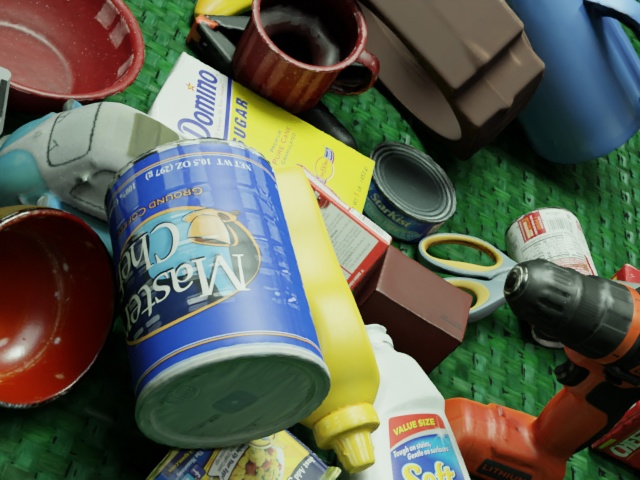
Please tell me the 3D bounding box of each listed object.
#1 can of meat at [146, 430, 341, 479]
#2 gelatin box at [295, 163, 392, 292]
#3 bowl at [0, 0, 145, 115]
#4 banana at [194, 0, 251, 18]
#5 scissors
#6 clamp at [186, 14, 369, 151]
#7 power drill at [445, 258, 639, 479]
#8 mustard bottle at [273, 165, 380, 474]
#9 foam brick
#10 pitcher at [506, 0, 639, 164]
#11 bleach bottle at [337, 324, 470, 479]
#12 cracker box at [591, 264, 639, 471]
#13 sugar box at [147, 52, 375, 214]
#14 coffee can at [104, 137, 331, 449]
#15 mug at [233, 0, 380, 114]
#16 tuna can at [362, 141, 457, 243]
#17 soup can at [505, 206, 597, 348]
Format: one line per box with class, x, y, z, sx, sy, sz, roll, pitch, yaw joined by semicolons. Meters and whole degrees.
can of meat;-0.050;0.144;0.614;0.084;0.058;0.102;41;40;4
gelatin box;-0.005;0.001;0.765;0.089;0.073;0.030;39;14;0
bowl;-0.209;-0.141;0.754;0.162;0.055;0.162;21;43;-21
banana;-0.039;-0.221;0.972;0.197;0.037;0.070;-5;56;-41
scissors;0.166;0.045;0.835;0.202;0.016;0.096;18;52;19
clamp;-0.027;-0.148;0.913;0.171;0.039;0.120;33;40;-8
power drill;0.157;0.097;0.714;0.184;0.188;0.057;24;44;-20
mustard bottle;-0.008;0.055;0.673;0.058;0.096;0.192;-9;63;-26
foam brick;0.065;0.053;0.789;0.078;0.051;0.053;33;42;-9
pitcher;0.218;-0.192;0.980;0.242;0.149;0.145;47;14;-42
bleach bottle;0.050;0.161;0.671;0.102;0.068;0.251;12;45;-30
cracker box;0.325;0.139;0.895;0.213;0.072;0.164;27;41;-14
sugar box;-0.048;-0.065;0.815;0.176;0.048;0.093;30;41;-13
coffee can;-0.060;0.029;0.589;0.102;0.103;0.140;8;50;-32
mug;-0.010;-0.148;0.843;0.117;0.082;0.093;20;61;-12
tuna can;0.070;-0.040;0.891;0.086;0.034;0.086;21;43;-21
soup can;0.199;0.030;0.899;0.068;0.069;0.102;15;46;-27
